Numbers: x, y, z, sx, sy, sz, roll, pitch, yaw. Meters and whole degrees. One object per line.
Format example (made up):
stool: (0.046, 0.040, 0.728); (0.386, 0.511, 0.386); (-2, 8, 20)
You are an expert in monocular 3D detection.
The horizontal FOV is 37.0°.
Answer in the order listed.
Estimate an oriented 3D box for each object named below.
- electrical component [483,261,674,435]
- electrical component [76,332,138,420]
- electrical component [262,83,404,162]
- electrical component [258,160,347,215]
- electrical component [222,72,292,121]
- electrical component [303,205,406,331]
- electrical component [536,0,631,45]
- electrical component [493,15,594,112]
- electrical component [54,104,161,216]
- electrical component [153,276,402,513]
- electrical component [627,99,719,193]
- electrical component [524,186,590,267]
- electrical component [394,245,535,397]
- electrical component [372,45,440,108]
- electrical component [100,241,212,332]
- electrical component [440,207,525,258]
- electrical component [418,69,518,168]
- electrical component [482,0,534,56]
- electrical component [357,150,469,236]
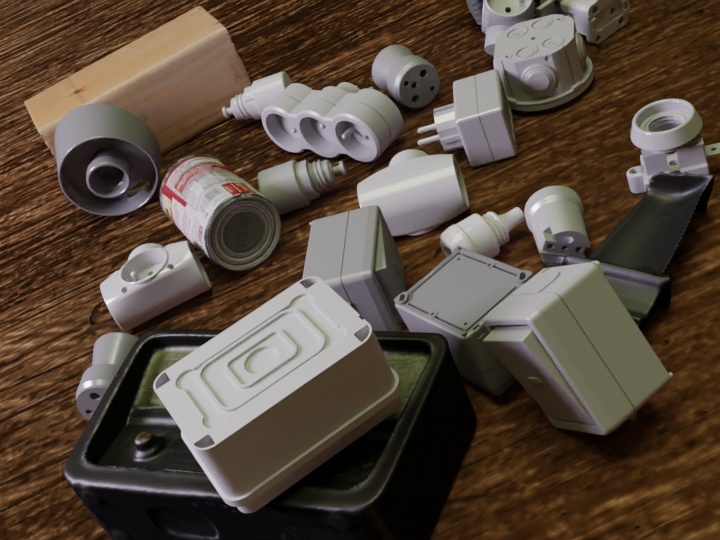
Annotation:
electrical component: (0.122, 0.051, 0.603); (0.061, 0.096, 0.062); (-37, 8, -17)
electrical component: (-0.178, 0.079, 0.781); (0.045, 0.045, 0.055); (-13, 37, 16)
electrical component: (-0.016, -0.142, 0.962); (0.138, 0.052, 0.073); (12, 50, 40)
electrical component: (-0.050, -0.073, 0.904); (0.078, 0.040, 0.040); (-18, 36, 9)
electrical component: (-0.097, -0.165, 1.050); (0.078, 0.040, 0.040); (-16, 36, 12)
electrical component: (0.000, 0.000, 0.762); (0.061, 0.061, 0.096); (-14, 37, 15)
electrical component: (0.201, -0.232, 0.958); (0.081, 0.042, 0.064); (-37, 38, -15)
electrical component: (0.152, -0.173, 0.902); (0.080, 0.051, 0.080); (-16, 36, 12)
electrical component: (-0.235, -0.101, 1.003); (0.099, 0.099, 0.064); (-21, 41, 6)
electrical component: (-0.043, 0.067, 0.583); (0.113, 0.057, 0.078); (-34, 38, -12)
electrical component: (0.216, -0.084, 0.746); (0.066, 0.055, 0.048); (-12, 37, 18)
electrical component: (0.136, -0.029, 0.738); (0.040, 0.040, 0.046); (-17, 41, 11)
electrical component: (0.072, 0.032, 0.685); (0.062, 0.061, 0.096); (-40, 30, -16)
electrical component: (0.042, -0.175, 0.976); (0.045, 0.045, 0.055); (-31, 36, -8)
electrical component: (-0.168, 0.004, 0.872); (0.077, 0.044, 0.079); (-27, 35, -3)
electrical component: (0.089, -0.025, 0.765); (0.061, 0.035, 0.035); (-30, 36, -10)
electrical component: (0.084, -0.119, 0.876); (0.077, 0.047, 0.065); (-15, 37, 14)
electrical component: (0.131, -0.214, 0.956); (0.044, 0.077, 0.079); (7, 82, 10)
electrical component: (0.041, -0.067, 0.839); (0.077, 0.044, 0.079); (-16, 36, 12)
